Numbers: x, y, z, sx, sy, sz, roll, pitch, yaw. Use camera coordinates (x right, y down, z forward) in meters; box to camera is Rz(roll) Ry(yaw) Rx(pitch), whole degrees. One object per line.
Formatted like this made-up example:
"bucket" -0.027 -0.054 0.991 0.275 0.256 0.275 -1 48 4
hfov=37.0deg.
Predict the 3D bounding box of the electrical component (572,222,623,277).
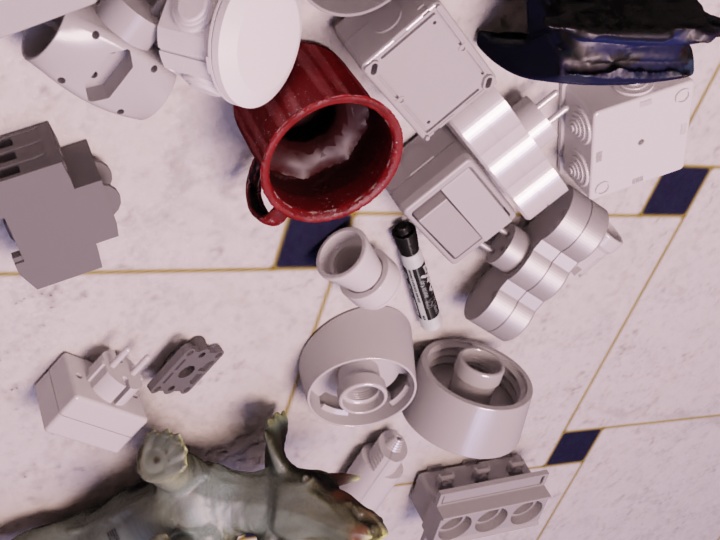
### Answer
"electrical component" 0.188 -0.021 0.893 0.040 0.040 0.046 24 120 -41

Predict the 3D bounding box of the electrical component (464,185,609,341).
"electrical component" 0.126 -0.013 0.860 0.074 0.052 0.138 31 113 -17

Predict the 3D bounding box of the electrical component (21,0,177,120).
"electrical component" -0.136 -0.134 0.609 0.077 0.043 0.079 27 113 -42

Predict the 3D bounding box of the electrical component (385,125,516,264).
"electrical component" 0.068 -0.050 0.784 0.062 0.061 0.096 -39 136 9

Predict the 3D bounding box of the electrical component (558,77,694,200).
"electrical component" 0.200 -0.108 0.812 0.100 0.048 0.099 -19 135 -11

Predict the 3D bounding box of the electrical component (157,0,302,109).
"electrical component" -0.072 -0.136 0.613 0.080 0.051 0.080 -43 143 -45

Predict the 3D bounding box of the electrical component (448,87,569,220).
"electrical component" 0.117 -0.099 0.772 0.074 0.052 0.138 -38 136 9

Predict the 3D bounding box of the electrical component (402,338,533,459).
"electrical component" 0.094 0.101 0.908 0.108 0.108 0.060 0 123 -29

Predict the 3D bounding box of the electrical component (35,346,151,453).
"electrical component" -0.184 0.085 0.783 0.076 0.047 0.066 -46 135 16

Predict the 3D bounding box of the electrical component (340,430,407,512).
"electrical component" 0.016 0.181 0.983 0.043 0.043 0.081 11 123 -35

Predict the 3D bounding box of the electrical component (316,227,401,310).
"electrical component" 0.000 0.000 0.806 0.045 0.045 0.055 -39 137 9

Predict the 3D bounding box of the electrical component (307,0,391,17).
"electrical component" -0.004 -0.200 0.605 0.099 0.064 0.099 -15 135 -16

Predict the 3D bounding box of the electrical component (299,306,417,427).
"electrical component" -0.001 0.081 0.885 0.099 0.064 0.099 -6 136 -6

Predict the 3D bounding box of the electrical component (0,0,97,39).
"electrical component" -0.192 -0.168 0.543 0.100 0.048 0.099 -23 136 -8

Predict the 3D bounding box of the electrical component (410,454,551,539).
"electrical component" 0.117 0.225 1.064 0.121 0.063 0.078 -5 132 -24

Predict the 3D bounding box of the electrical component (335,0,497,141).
"electrical component" 0.038 -0.135 0.689 0.062 0.061 0.096 -39 136 9
